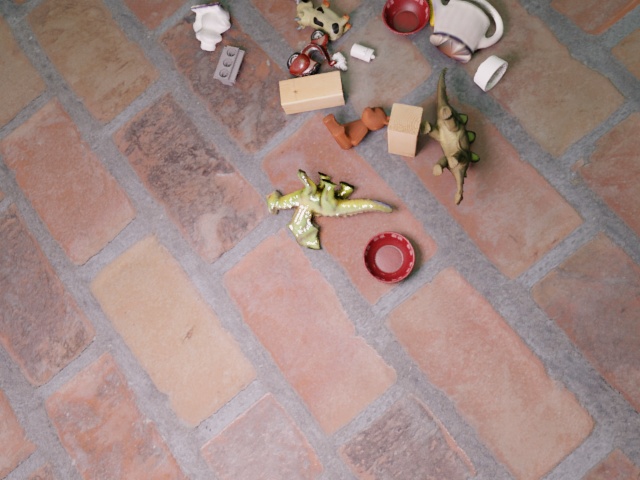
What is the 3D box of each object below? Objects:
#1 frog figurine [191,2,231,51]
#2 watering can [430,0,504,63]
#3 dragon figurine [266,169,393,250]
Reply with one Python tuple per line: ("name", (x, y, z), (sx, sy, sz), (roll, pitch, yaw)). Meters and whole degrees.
("frog figurine", (-0.390, -0.771, 1.866), (0.137, 0.125, 0.156), (-8, 114, -1))
("watering can", (0.436, -0.732, 1.705), (0.347, 0.103, 0.225), (29, 84, -1))
("dragon figurine", (0.005, -0.084, 1.664), (0.412, 0.122, 0.241), (26, 101, 15))
